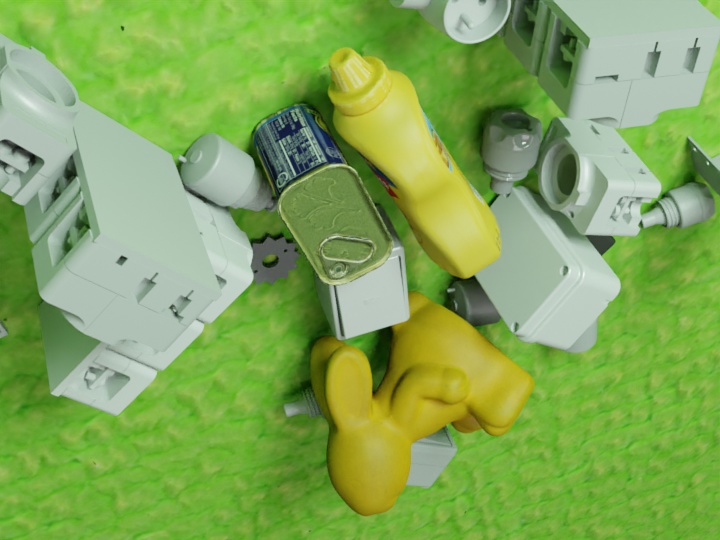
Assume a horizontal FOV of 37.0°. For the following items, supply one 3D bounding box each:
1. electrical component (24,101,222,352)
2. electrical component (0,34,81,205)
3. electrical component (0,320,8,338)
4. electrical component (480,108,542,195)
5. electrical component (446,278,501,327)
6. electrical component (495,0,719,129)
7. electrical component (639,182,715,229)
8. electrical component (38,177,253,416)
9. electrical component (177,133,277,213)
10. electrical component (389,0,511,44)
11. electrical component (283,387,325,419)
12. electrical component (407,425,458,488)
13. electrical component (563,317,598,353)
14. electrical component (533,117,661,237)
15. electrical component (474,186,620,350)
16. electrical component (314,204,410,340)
[{"bbox_3d":[-0.154,-0.028,0.659,0.062,0.150,0.089,-45,132,17],"label":"electrical component"},{"bbox_3d":[-0.201,-0.092,0.624,0.056,0.089,0.050,-43,133,17],"label":"electrical component"},{"bbox_3d":[-0.294,0.009,0.694,0.079,0.063,0.121,-23,135,-3],"label":"electrical component"},{"bbox_3d":[0.110,-0.085,0.799,0.043,0.043,0.062,-9,134,-17],"label":"electrical component"},{"bbox_3d":[0.111,0.025,0.902,0.078,0.040,0.040,-9,133,-16],"label":"electrical component"},{"bbox_3d":[0.142,-0.156,0.673,0.089,0.150,0.061,-9,132,-16],"label":"electrical component"},{"bbox_3d":[0.265,-0.050,0.905,0.061,0.035,0.035,-20,135,-2],"label":"electrical component"},{"bbox_3d":[-0.149,0.018,0.747,0.150,0.089,0.062,-44,133,17],"label":"electrical component"},{"bbox_3d":[-0.087,-0.062,0.736,0.040,0.040,0.078,-43,133,17],"label":"electrical component"},{"bbox_3d":[0.042,-0.178,0.660,0.079,0.077,0.044,0,130,-23],"label":"electrical component"},{"bbox_3d":[-0.035,0.112,0.922,0.061,0.035,0.035,-16,135,-5],"label":"electrical component"},{"bbox_3d":[0.042,0.152,0.973,0.096,0.061,0.061,12,124,-32],"label":"electrical component"},{"bbox_3d":[0.189,0.038,0.949,0.040,0.040,0.078,-18,135,-7],"label":"electrical component"},{"bbox_3d":[0.172,-0.070,0.807,0.056,0.089,0.050,1,130,-24],"label":"electrical component"},{"bbox_3d":[0.137,-0.003,0.837,0.057,0.113,0.078,16,122,-38],"label":"electrical component"},{"bbox_3d":[0.000,0.000,0.816,0.062,0.061,0.096,-16,135,-9],"label":"electrical component"}]
